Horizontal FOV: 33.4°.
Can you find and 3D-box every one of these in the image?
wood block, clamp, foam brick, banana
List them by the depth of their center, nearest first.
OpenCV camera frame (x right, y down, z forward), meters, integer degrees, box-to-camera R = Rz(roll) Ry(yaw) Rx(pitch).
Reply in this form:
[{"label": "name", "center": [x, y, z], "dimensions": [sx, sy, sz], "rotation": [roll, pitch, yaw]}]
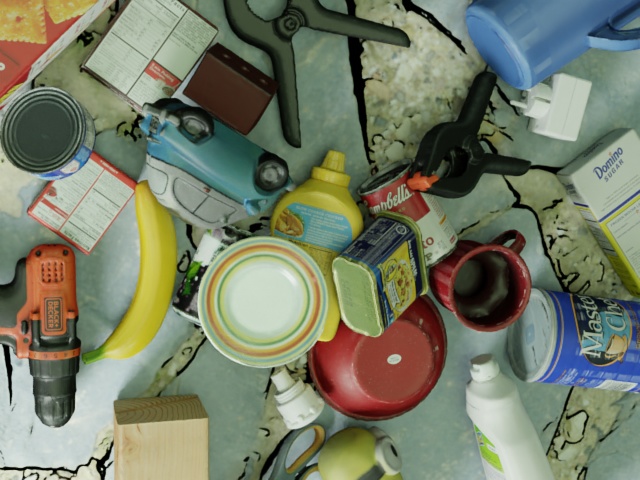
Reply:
[{"label": "foam brick", "center": [-0.087, -0.148, 1.050], "dimensions": [0.078, 0.053, 0.051], "rotation": [33, 110, -5]}, {"label": "banana", "center": [-0.177, 0.040, 1.069], "dimensions": [0.069, 0.037, 0.198], "rotation": [13, 98, -38]}, {"label": "clamp", "center": [-0.034, -0.207, 1.077], "dimensions": [0.210, 0.036, 0.164], "rotation": [40, 94, -13]}, {"label": "wood block", "center": [-0.162, 0.271, 1.087], "dimensions": [0.090, 0.090, 0.206], "rotation": [-2, 98, -14]}, {"label": "clamp", "center": [0.159, -0.087, 1.117], "dimensions": [0.171, 0.039, 0.120], "rotation": [-44, 106, -31]}]

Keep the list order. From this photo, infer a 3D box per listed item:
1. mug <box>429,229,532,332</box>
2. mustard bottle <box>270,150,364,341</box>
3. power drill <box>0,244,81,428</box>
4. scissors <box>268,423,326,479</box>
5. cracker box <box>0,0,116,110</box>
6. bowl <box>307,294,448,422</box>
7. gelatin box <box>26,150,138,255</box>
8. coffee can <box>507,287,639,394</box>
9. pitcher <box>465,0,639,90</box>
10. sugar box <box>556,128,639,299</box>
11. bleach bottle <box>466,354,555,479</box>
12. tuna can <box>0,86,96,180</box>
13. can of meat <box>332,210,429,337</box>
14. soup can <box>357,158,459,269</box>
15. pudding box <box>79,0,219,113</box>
[{"label": "mug", "center": [0.174, 0.035, 1.141], "dimensions": [0.093, 0.081, 0.117], "rotation": [39, 88, -16]}, {"label": "mustard bottle", "center": [-0.007, 0.001, 1.101], "dimensions": [0.096, 0.058, 0.192], "rotation": [15, 94, 4]}, {"label": "power drill", "center": [-0.328, 0.096, 1.038], "dimensions": [0.187, 0.057, 0.184], "rotation": [-1, 95, -17]}, {"label": "scissors", "center": [-0.049, 0.278, 1.111], "dimensions": [0.201, 0.016, 0.096], "rotation": [-49, 123, -32]}, {"label": "cracker box", "center": [-0.253, -0.202, 0.957], "dimensions": [0.213, 0.164, 0.072], "rotation": [-45, 103, -5]}, {"label": "bowl", "center": [0.070, 0.124, 1.142], "dimensions": [0.162, 0.055, 0.162], "rotation": [-2, 98, -15]}, {"label": "gelatin box", "center": [-0.234, -0.041, 1.055], "dimensions": [0.073, 0.030, 0.089], "rotation": [37, 88, -18]}, {"label": "coffee can", "center": [0.291, 0.111, 1.170], "dimensions": [0.140, 0.103, 0.103], "rotation": [8, 96, -15]}, {"label": "pitcher", "center": [0.280, -0.258, 1.096], "dimensions": [0.243, 0.149, 0.145], "rotation": [-37, 106, -3]}, {"label": "sugar box", "center": [0.349, -0.029, 1.196], "dimensions": [0.093, 0.048, 0.176], "rotation": [-36, 101, -7]}, {"label": "bleach bottle", "center": [0.216, 0.245, 1.170], "dimensions": [0.068, 0.103, 0.251], "rotation": [-22, 104, -17]}, {"label": "tuna can", "center": [-0.259, -0.101, 1.019], "dimensions": [0.086, 0.033, 0.086], "rotation": [-2, 80, 10]}, {"label": "can of meat", "center": [0.061, 0.036, 1.076], "dimensions": [0.083, 0.058, 0.102], "rotation": [-43, 136, -35]}, {"label": "soup can", "center": [0.093, -0.025, 1.118], "dimensions": [0.068, 0.068, 0.102], "rotation": [-34, 104, -7]}, {"label": "pudding box", "center": [-0.167, -0.188, 1.046], "dimensions": [0.090, 0.039, 0.113], "rotation": [36, 86, -16]}]
